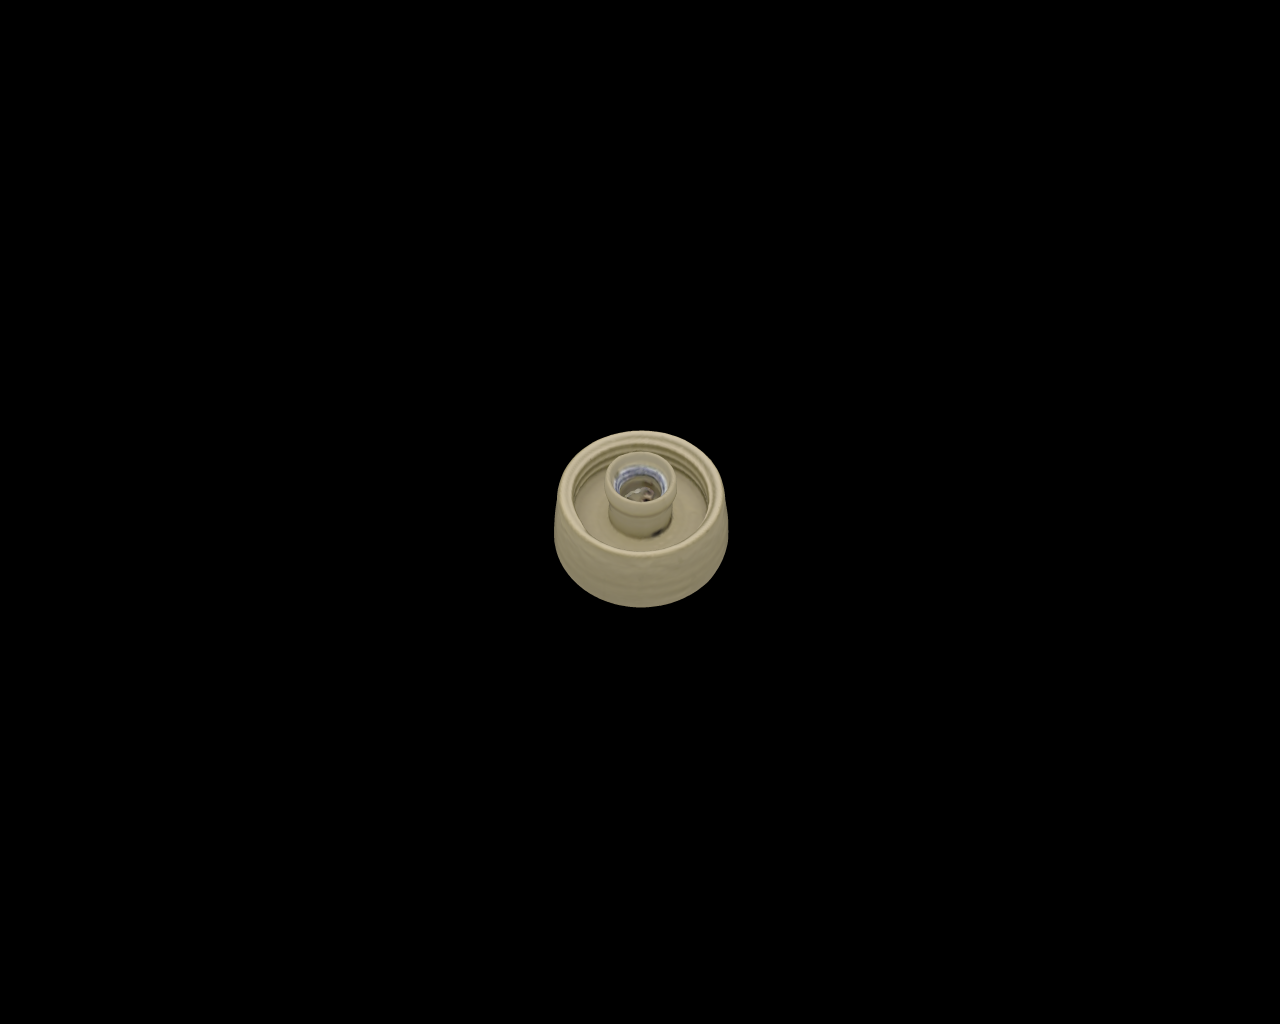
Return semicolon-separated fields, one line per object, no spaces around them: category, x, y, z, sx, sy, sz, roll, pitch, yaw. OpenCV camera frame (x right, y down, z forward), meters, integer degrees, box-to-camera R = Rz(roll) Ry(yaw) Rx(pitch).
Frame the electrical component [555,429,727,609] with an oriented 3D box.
electrical component;0.001;-0.003;0.650;0.108;0.108;0.060;0;-38;0
